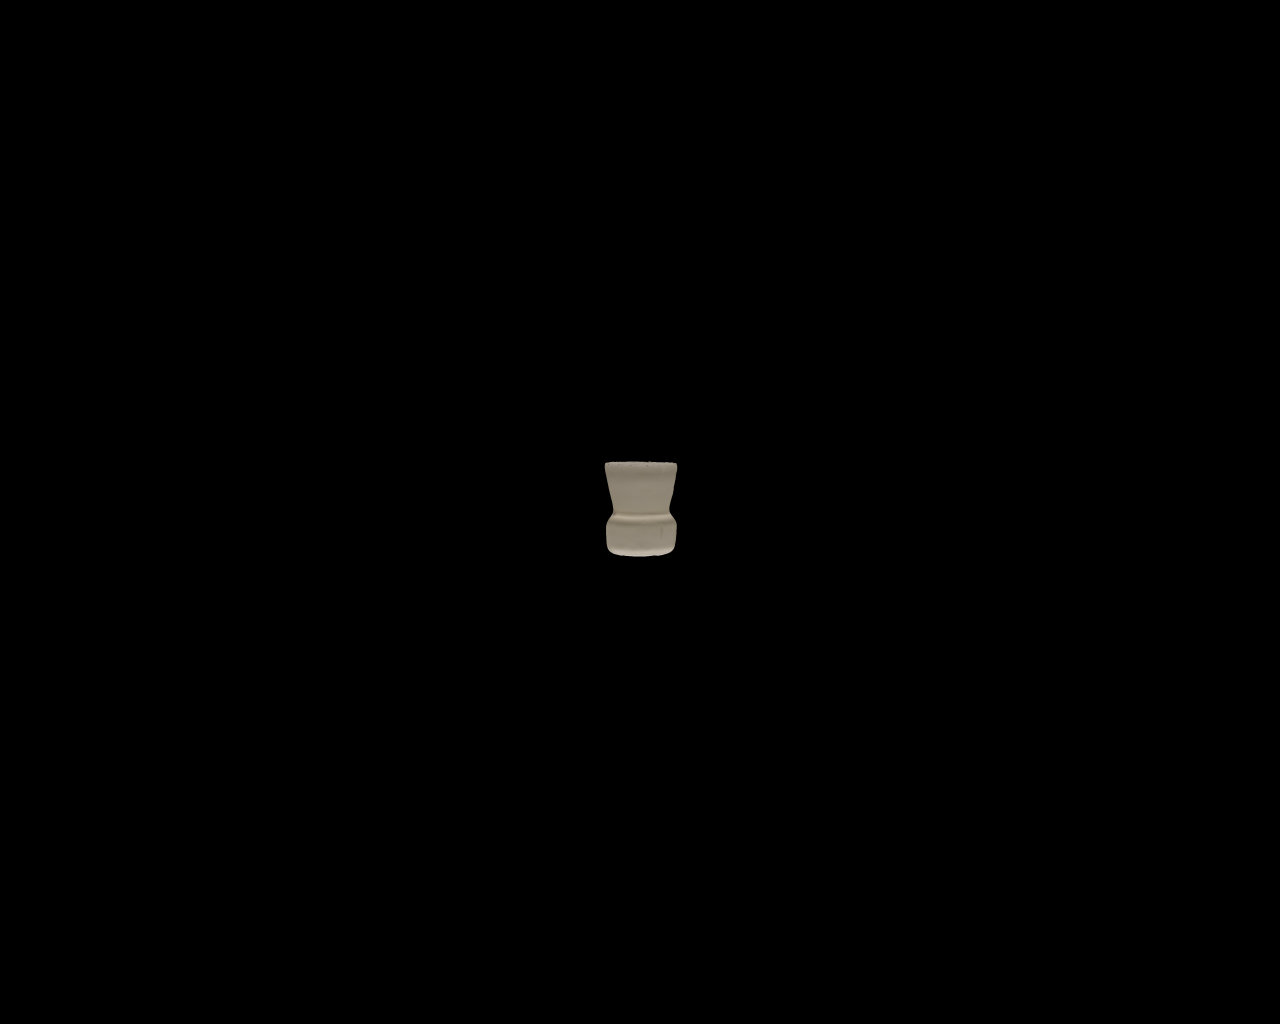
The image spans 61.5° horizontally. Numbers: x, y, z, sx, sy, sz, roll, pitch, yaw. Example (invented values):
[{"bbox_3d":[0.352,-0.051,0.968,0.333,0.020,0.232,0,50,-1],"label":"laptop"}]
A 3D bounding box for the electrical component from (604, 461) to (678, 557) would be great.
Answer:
[{"bbox_3d":[0.001,-0.003,0.650,0.045,0.055,0.045,0,5,0],"label":"electrical component"}]
